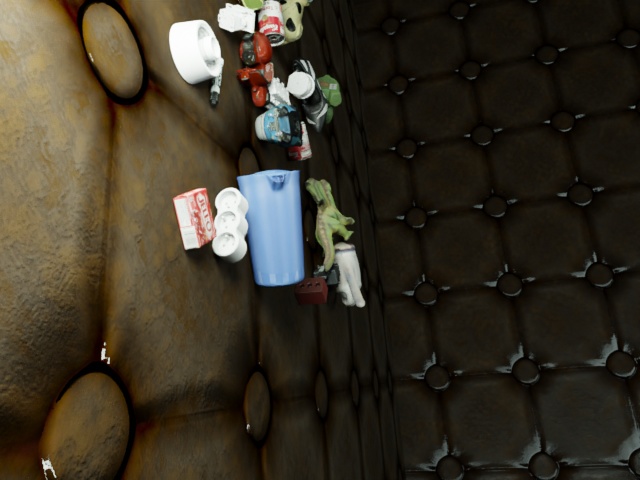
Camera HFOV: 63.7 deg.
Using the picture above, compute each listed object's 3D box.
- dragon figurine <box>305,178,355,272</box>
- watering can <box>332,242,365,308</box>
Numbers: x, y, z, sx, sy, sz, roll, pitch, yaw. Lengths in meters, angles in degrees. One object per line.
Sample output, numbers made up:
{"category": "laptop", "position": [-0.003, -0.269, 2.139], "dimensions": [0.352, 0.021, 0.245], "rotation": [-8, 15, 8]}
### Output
{"category": "dragon figurine", "position": [0.005, -0.085, 1.683], "dimensions": [0.240, 0.121, 0.418], "rotation": [59, 18, -16]}
{"category": "watering can", "position": [0.091, 0.115, 1.727], "dimensions": [0.346, 0.104, 0.225], "rotation": [166, -85, -81]}
